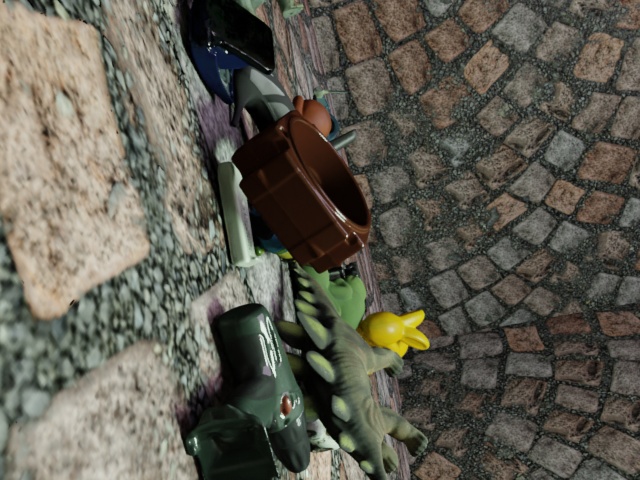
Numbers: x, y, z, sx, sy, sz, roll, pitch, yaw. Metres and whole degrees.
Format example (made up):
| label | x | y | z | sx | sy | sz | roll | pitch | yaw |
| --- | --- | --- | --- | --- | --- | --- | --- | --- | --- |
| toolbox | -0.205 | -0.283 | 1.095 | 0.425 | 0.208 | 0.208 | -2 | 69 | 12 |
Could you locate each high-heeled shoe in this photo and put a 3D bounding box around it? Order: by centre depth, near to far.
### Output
| label | x | y | z | sx | sy | sz | roll | pitch | yaw |
| --- | --- | --- | --- | --- | --- | --- | --- | --- | --- |
| high-heeled shoe | -0.046 | -0.195 | 0.882 | 0.248 | 0.086 | 0.145 | 29 | 60 | -28 |

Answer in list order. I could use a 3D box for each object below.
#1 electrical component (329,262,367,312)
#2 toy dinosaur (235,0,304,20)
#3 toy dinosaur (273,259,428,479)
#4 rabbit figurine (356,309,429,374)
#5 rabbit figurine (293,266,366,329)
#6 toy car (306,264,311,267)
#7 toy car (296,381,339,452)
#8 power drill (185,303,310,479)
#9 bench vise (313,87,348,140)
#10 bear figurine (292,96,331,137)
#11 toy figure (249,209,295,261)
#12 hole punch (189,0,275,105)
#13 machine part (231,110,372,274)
| label | x | y | z | sx | sy | sz | roll | pitch | yaw |
| --- | --- | --- | --- | --- | --- | --- | --- | --- | --- |
| electrical component | 0.035 | 0.101 | 1.151 | 0.058 | 0.115 | 0.134 | -89 | 166 | -62 |
| toy dinosaur | -0.138 | -0.444 | 0.818 | 0.192 | 0.131 | 0.404 | 67 | 12 | 6 |
| toy dinosaur | 0.025 | 0.177 | 0.786 | 0.198 | 0.105 | 0.472 | 32 | 19 | -30 |
| rabbit figurine | 0.136 | 0.196 | 1.088 | 0.173 | 0.162 | 0.122 | 66 | 19 | -61 |
| rabbit figurine | -0.002 | 0.108 | 1.032 | 0.170 | 0.121 | 0.159 | 54 | 26 | -24 |
| toy car | -0.002 | -0.003 | 0.955 | 0.161 | 0.109 | 0.103 | 13 | 70 | -41 |
| toy car | -0.007 | 0.278 | 0.838 | 0.201 | 0.056 | 0.073 | 66 | 15 | -55 |
| power drill | -0.058 | 0.194 | 0.561 | 0.207 | 0.086 | 0.231 | -53 | 129 | -73 |
| bench vise | -0.001 | -0.264 | 1.334 | 0.240 | 0.129 | 0.224 | 96 | -17 | -54 |
| bear figurine | -0.056 | -0.205 | 1.065 | 0.120 | 0.132 | 0.196 | 58 | 37 | -17 |
| toy figure | -0.061 | -0.012 | 0.810 | 0.180 | 0.082 | 0.089 | 26 | 48 | -81 |
| hole punch | -0.133 | -0.263 | 0.732 | 0.115 | 0.092 | 0.142 | 28 | 45 | -38 |
| machine part | -0.015 | -0.071 | 0.739 | 0.201 | 0.087 | 0.201 | 54 | 22 | -12 |
